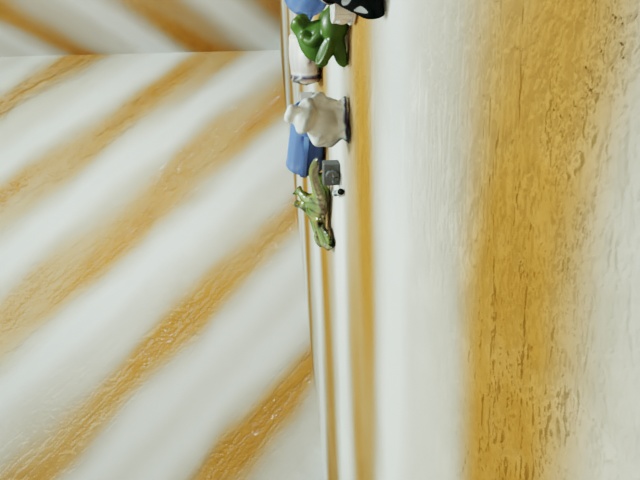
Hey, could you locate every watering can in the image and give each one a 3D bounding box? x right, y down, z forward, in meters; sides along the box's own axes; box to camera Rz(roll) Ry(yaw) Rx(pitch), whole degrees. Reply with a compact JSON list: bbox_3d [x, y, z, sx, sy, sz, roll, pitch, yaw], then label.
[{"bbox_3d":[-0.058,-0.652,1.770,0.353,0.104,0.220,-110,17,-66],"label":"watering can"}]

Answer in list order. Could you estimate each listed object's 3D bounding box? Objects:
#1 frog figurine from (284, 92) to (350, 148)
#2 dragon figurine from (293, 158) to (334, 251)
[{"bbox_3d":[-0.010,-0.299,1.289,0.125,0.159,0.134,-102,10,-60],"label":"frog figurine"},{"bbox_3d":[0.005,-0.086,1.703,0.404,0.122,0.246,100,148,-72],"label":"dragon figurine"}]
